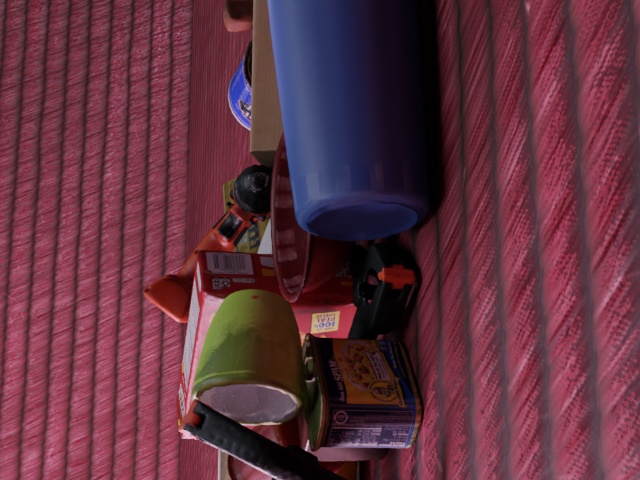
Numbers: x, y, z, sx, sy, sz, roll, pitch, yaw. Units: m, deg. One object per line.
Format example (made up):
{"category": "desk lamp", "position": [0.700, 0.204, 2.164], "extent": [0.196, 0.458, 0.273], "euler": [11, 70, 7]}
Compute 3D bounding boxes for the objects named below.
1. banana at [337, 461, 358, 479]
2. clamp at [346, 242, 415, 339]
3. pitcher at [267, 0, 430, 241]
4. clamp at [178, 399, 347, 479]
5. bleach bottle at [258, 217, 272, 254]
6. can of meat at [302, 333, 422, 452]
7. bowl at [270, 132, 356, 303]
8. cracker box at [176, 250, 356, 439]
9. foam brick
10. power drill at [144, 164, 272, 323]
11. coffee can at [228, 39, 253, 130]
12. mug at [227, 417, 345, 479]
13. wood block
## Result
{"category": "banana", "position": [0.025, 0.254, 1.015], "extent": [0.070, 0.037, 0.198], "euler": [-35, 52, 46]}
{"category": "clamp", "position": [0.046, 0.039, 0.949], "extent": [0.172, 0.039, 0.120], "euler": [123, 143, -63]}
{"category": "pitcher", "position": [0.029, -0.124, 0.894], "extent": [0.145, 0.149, 0.243], "euler": [-33, 57, 55]}
{"category": "clamp", "position": [-0.013, 0.189, 0.859], "extent": [0.036, 0.210, 0.165], "euler": [-63, 15, -12]}
{"category": "bleach bottle", "position": [-0.007, 0.001, 1.114], "extent": [0.068, 0.102, 0.251], "euler": [-104, 29, -49]}
{"category": "can of meat", "position": [0.032, 0.125, 0.882], "extent": [0.102, 0.084, 0.057], "euler": [-103, 19, -52]}
{"category": "bowl", "position": [-0.004, -0.023, 0.983], "extent": [0.162, 0.055, 0.162], "euler": [180, 90, -76]}
{"category": "cracker box", "position": [-0.056, 0.114, 1.105], "extent": [0.072, 0.164, 0.214], "euler": [-104, 21, -50]}
{"category": "foam brick", "position": [0.022, 0.159, 0.937], "extent": [0.053, 0.078, 0.051], "euler": [107, 161, -49]}
{"category": "power drill", "position": [-0.108, 0.002, 1.142], "extent": [0.187, 0.057, 0.184], "euler": [-50, -2, -6]}
{"category": "coffee can", "position": [-0.055, -0.196, 1.328], "extent": [0.140, 0.102, 0.103], "euler": [149, 123, -76]}
{"category": "mug", "position": [-0.022, 0.192, 0.998], "extent": [0.082, 0.093, 0.117], "euler": [-50, -3, 38]}
{"category": "wood block", "position": [-0.020, -0.185, 1.139], "extent": [0.090, 0.091, 0.206], "euler": [47, -137, -76]}
